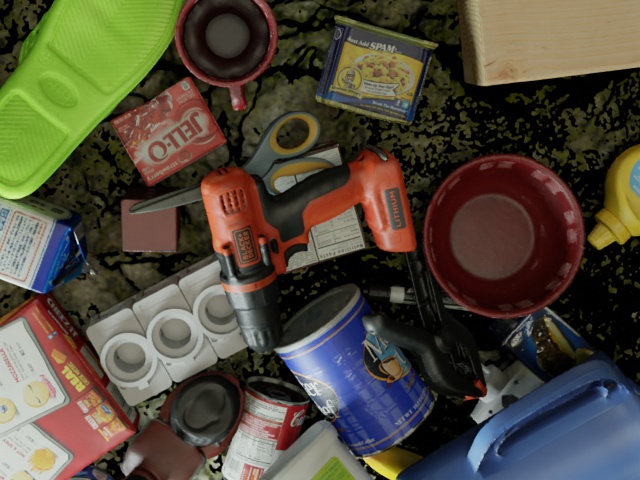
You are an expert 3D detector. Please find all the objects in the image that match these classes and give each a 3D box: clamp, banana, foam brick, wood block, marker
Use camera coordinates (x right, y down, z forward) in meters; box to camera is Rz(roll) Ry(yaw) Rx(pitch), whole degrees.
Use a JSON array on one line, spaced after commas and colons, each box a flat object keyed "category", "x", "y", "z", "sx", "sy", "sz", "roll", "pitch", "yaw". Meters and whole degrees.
[{"category": "clamp", "x": 0.114, "y": 0.087, "z": 1.057, "sx": 0.171, "sy": 0.039, "sz": 0.120, "roll": 48, "pitch": 56, "yaw": -29}, {"category": "banana", "x": 0.129, "y": 0.255, "z": 1.108, "sx": 0.198, "sy": 0.070, "sz": 0.037, "roll": 26, "pitch": 77, "yaw": -2}, {"category": "foam brick", "x": -0.161, "y": -0.021, "z": 1.025, "sx": 0.053, "sy": 0.078, "sz": 0.051, "roll": 0, "pitch": 101, "yaw": -6}, {"category": "wood block", "x": 0.245, "y": -0.205, "z": 1.023, "sx": 0.206, "sy": 0.090, "sz": 0.091, "roll": -8, "pitch": 101, "yaw": -3}, {"category": "marker", "x": 0.103, "y": 0.058, "z": 1.094, "sx": 0.121, "sy": 0.020, "sz": 0.020, "roll": 6, "pitch": 100, "yaw": -6}]

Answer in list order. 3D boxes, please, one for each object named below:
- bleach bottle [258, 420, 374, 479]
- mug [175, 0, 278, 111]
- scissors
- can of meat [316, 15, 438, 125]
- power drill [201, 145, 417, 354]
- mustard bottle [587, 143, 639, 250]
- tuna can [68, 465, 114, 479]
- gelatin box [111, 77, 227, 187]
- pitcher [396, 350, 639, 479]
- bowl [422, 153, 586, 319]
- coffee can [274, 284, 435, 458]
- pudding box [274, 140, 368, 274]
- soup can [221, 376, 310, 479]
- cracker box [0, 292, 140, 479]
[{"category": "bleach bottle", "x": 0.054, "y": 0.298, "z": 1.029, "sx": 0.102, "sy": 0.068, "sz": 0.251, "roll": -43, "pitch": 93, "yaw": -10}, {"category": "mug", "x": -0.085, "y": -0.180, "z": 1.001, "sx": 0.093, "sy": 0.081, "sz": 0.117, "roll": -14, "pitch": 101, "yaw": -3}, {"category": "scissors", "x": -0.077, "y": -0.073, "z": 0.993, "sx": 0.201, "sy": 0.016, "sz": 0.096, "roll": -1, "pitch": 100, "yaw": -19}, {"category": "can of meat", "x": 0.053, "y": -0.163, "z": 1.030, "sx": 0.102, "sy": 0.057, "sz": 0.084, "roll": 14, "pitch": 101, "yaw": -7}, {"category": "power drill", "x": -0.007, "y": 0.001, "z": 0.998, "sx": 0.187, "sy": 0.057, "sz": 0.184, "roll": -19, "pitch": 114, "yaw": -14}, {"category": "mustard bottle", "x": 0.346, "y": -0.060, "z": 1.074, "sx": 0.191, "sy": 0.058, "sz": 0.096, "roll": -43, "pitch": 101, "yaw": 3}, {"category": "tuna can", "x": -0.246, "y": 0.276, "z": 1.093, "sx": 0.086, "sy": 0.034, "sz": 0.086, "roll": -1, "pitch": 100, "yaw": -5}, {"category": "gelatin box", "x": -0.145, "y": -0.104, "z": 1.030, "sx": 0.089, "sy": 0.030, "sz": 0.073, "roll": -30, "pitch": 94, "yaw": -2}, {"category": "pitcher", "x": 0.195, "y": 0.210, "z": 1.005, "sx": 0.243, "sy": 0.145, "sz": 0.149, "roll": -29, "pitch": 93, "yaw": 2}, {"category": "bowl", "x": 0.177, "y": -0.004, "z": 1.062, "sx": 0.162, "sy": 0.055, "sz": 0.162, "roll": 0, "pitch": 89, "yaw": -4}, {"category": "coffee can", "x": 0.033, "y": 0.129, "z": 1.057, "sx": 0.103, "sy": 0.103, "sz": 0.140, "roll": -35, "pitch": 102, "yaw": 1}, {"category": "pudding box", "x": -0.010, "y": -0.033, "z": 1.057, "sx": 0.090, "sy": 0.039, "sz": 0.113, "roll": -17, "pitch": 103, "yaw": -5}, {"category": "soup can", "x": -0.056, "y": 0.197, "z": 1.079, "sx": 0.068, "sy": 0.068, "sz": 0.102, "roll": 15, "pitch": 99, "yaw": -8}, {"category": "cracker box", "x": -0.310, "y": 0.174, "z": 1.050, "sx": 0.214, "sy": 0.072, "sz": 0.164, "roll": -35, "pitch": 100, "yaw": 2}]
